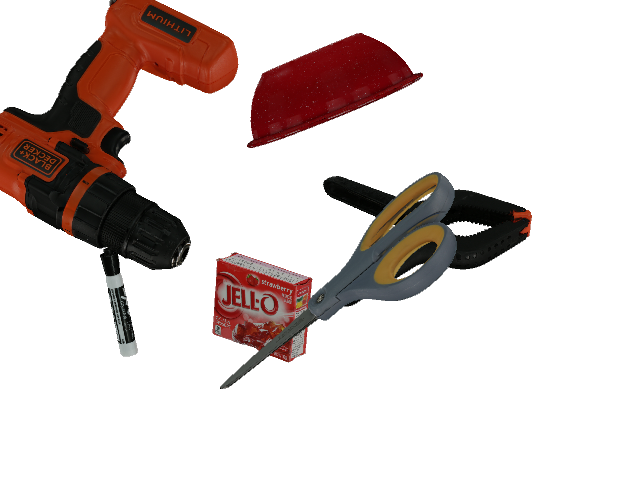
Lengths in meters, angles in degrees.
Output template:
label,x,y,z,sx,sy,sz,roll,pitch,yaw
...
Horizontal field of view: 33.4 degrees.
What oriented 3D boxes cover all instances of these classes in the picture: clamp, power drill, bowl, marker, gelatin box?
label,x,y,z,sx,sy,sz,roll,pitch,yaw
clamp,0.103,-0.001,1.053,0.210,0.164,0.036,1,-41,5
power drill,-0.138,-0.083,0.766,0.184,0.187,0.057,29,-29,9
bowl,0.002,-0.134,0.908,0.162,0.055,0.162,-22,9,3
marker,-0.215,0.065,1.138,0.020,0.121,0.020,-8,18,2
gelatin box,-0.053,0.058,0.940,0.089,0.073,0.030,17,22,30

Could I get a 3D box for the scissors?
label,x,y,z,sx,sy,sz,roll,pitch,yaw
scissors,0.013,0.041,0.651,0.016,0.202,0.096,39,8,-25
